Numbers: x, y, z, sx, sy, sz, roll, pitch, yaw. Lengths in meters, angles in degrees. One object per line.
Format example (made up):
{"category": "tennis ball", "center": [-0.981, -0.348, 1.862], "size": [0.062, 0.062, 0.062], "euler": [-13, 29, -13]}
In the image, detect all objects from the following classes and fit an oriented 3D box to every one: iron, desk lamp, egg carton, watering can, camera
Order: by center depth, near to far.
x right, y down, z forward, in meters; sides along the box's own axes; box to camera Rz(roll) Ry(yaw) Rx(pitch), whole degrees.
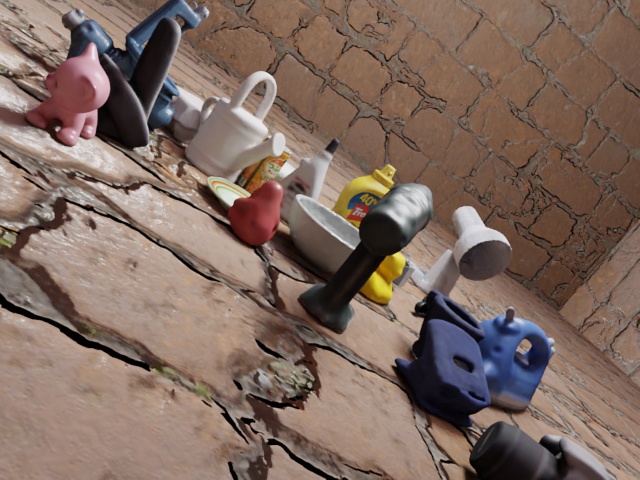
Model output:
{"category": "camera", "center": [0.239, 0.249, 0.617], "size": [0.136, 0.100, 0.143], "euler": [39, 13, 9]}
{"category": "iron", "center": [0.324, 0.194, 0.949], "size": [0.259, 0.141, 0.118], "euler": [26, 17, -41]}
{"category": "watering can", "center": [-0.133, -0.196, 0.983], "size": [0.173, 0.194, 0.101], "euler": [37, 13, 0]}
{"category": "egg carton", "center": [-0.252, -0.234, 1.080], "size": [0.150, 0.069, 0.108], "euler": [45, 15, 32]}
{"category": "desk lamp", "center": [0.308, 0.035, 1.302], "size": [0.118, 0.213, 0.202], "euler": [30, 15, -29]}

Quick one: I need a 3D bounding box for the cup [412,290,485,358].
{"category": "cup", "center": [0.176, 0.137, 0.858], "size": [0.092, 0.095, 0.117], "euler": [27, 16, -36]}

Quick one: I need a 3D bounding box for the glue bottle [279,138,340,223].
{"category": "glue bottle", "center": [-0.020, -0.111, 1.032], "size": [0.078, 0.173, 0.037], "euler": [38, 13, 6]}

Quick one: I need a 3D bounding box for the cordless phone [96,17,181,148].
{"category": "cordless phone", "center": [-0.260, -0.239, 0.815], "size": [0.094, 0.185, 0.147], "euler": [22, 20, -49]}

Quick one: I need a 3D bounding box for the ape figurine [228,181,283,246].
{"category": "ape figurine", "center": [-0.083, -0.043, 0.805], "size": [0.078, 0.092, 0.076], "euler": [32, 13, -20]}

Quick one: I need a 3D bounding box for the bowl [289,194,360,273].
{"category": "bowl", "center": [0.009, 0.003, 0.927], "size": [0.168, 0.074, 0.167], "euler": [35, 13, -9]}

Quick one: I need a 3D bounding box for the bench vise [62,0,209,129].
{"category": "bench vise", "center": [-0.288, -0.309, 0.911], "size": [0.208, 0.219, 0.121], "euler": [24, 18, -46]}

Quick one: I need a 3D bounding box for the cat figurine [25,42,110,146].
{"category": "cat figurine", "center": [-0.286, -0.178, 0.684], "size": [0.067, 0.117, 0.127], "euler": [33, 13, -17]}

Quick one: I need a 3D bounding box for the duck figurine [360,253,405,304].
{"category": "duck figurine", "center": [0.108, 0.056, 0.980], "size": [0.077, 0.086, 0.105], "euler": [43, 14, 26]}

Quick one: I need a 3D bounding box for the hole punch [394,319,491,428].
{"category": "hole punch", "center": [0.169, 0.170, 0.732], "size": [0.109, 0.091, 0.101], "euler": [30, 15, -30]}

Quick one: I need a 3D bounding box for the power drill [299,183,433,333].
{"category": "power drill", "center": [0.069, 0.013, 0.752], "size": [0.075, 0.208, 0.230], "euler": [38, 13, 6]}
